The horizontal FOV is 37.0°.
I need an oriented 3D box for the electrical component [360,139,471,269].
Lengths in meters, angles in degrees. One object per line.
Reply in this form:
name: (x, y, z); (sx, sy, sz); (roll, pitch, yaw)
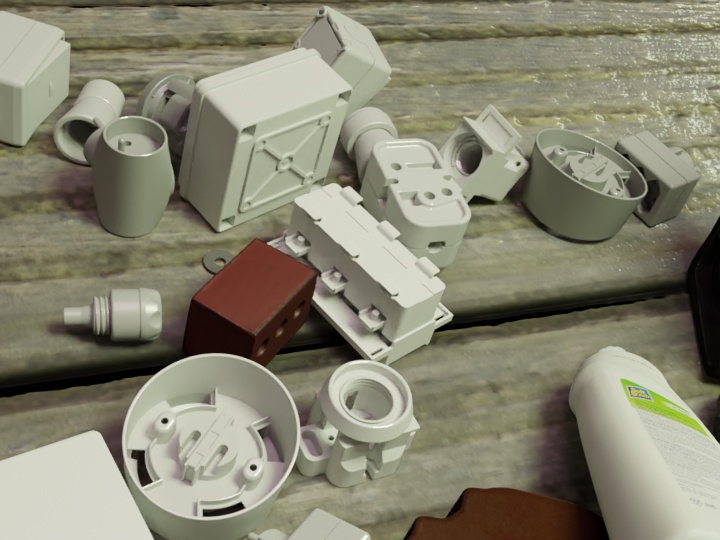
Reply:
electrical component: (0.039, -0.046, 0.813); (0.054, 0.059, 0.095); (-5, 48, -22)

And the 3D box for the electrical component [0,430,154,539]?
electrical component: (-0.165, 0.144, 0.569); (0.100, 0.048, 0.099); (-16, 53, -30)

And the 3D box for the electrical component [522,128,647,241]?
electrical component: (0.183, -0.073, 0.880); (0.099, 0.064, 0.099); (9, 45, -9)

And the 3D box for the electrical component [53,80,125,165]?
electrical component: (-0.203, -0.116, 0.822); (0.044, 0.044, 0.065); (13, 39, -5)

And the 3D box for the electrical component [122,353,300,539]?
electrical component: (-0.088, 0.105, 0.620); (0.099, 0.064, 0.099); (9, 44, -9)

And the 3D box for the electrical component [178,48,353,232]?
electrical component: (-0.071, -0.096, 0.794); (0.109, 0.108, 0.056); (-26, 61, -36)

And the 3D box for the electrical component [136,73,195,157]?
electrical component: (-0.133, -0.116, 0.825); (0.057, 0.058, 0.078); (32, 4, 28)

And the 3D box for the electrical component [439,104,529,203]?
electrical component: (0.098, -0.086, 0.861); (0.064, 0.081, 0.042); (10, 36, -50)

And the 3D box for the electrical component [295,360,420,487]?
electrical component: (0.001, 0.093, 0.665); (0.078, 0.057, 0.058); (-11, 50, -26)

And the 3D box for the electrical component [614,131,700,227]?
electrical component: (0.261, -0.084, 0.927); (0.077, 0.047, 0.065); (-21, 55, -32)

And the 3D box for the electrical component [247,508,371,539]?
electrical component: (-0.039, 0.166, 0.586); (0.077, 0.047, 0.066); (18, 46, 35)

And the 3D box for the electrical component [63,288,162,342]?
electrical component: (-0.160, 0.029, 0.695); (0.061, 0.035, 0.035); (-1, 47, -15)

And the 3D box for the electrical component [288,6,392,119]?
electrical component: (-0.027, -0.156, 0.887); (0.061, 0.096, 0.061); (18, 36, -41)

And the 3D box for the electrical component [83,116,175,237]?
electrical component: (-0.171, -0.077, 0.766); (0.044, 0.077, 0.079); (-21, 55, -33)

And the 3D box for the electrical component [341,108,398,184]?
electrical component: (0.012, -0.098, 0.866); (0.045, 0.045, 0.055); (-6, 48, -22)

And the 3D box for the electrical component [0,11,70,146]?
electrical component: (-0.262, -0.140, 0.811); (0.061, 0.061, 0.096); (17, 44, -1)

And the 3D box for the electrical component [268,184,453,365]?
electrical component: (0.000, 0.000, 0.752); (0.079, 0.063, 0.121); (-25, 58, -36)
